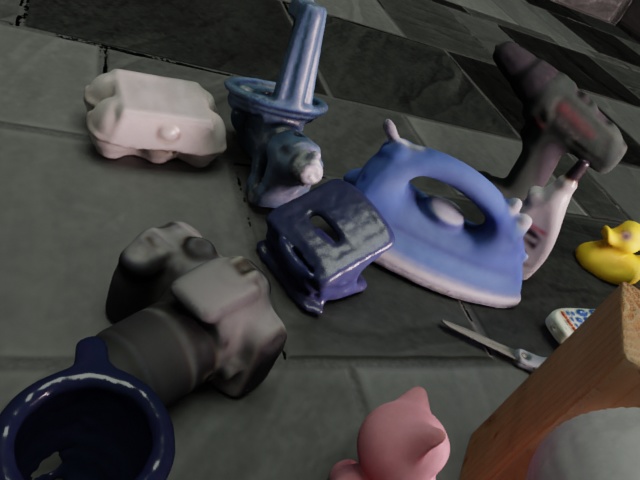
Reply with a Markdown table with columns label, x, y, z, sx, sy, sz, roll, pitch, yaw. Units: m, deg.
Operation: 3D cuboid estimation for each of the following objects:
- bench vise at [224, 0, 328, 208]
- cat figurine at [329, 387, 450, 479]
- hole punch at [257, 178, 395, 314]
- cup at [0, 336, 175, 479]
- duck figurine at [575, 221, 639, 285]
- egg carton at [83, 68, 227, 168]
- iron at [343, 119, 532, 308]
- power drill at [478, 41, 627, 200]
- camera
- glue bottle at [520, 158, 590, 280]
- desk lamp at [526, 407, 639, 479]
| label | x | y | z | sx | sy | sz | roll | pitch | yaw |
| --- | --- | --- | --- | --- | --- | --- | --- | --- | --- |
| bench vise | -0.023 | -0.155 | 0.635 | 0.122 | 0.219 | 0.207 | -13 | 52 | -41 |
| cat figurine | 0.038 | 0.158 | 0.382 | 0.067 | 0.117 | 0.128 | 43 | 40 | 21 |
| hole punch | 0.005 | 0.002 | 0.572 | 0.101 | 0.091 | 0.108 | -14 | 53 | -42 |
| cup | -0.139 | 0.125 | 0.331 | 0.092 | 0.095 | 0.117 | 6 | 41 | -25 |
| duck figurine | 0.439 | 0.013 | 0.831 | 0.105 | 0.086 | 0.077 | 19 | 37 | -11 |
| egg carton | -0.181 | -0.133 | 0.638 | 0.151 | 0.069 | 0.107 | 1 | 43 | -30 |
| iron | 0.148 | -0.028 | 0.654 | 0.258 | 0.141 | 0.119 | 26 | 36 | -1 |
| power drill | 0.305 | -0.144 | 0.835 | 0.229 | 0.208 | 0.076 | 35 | 37 | 11 |
| camera | -0.112 | 0.059 | 0.422 | 0.143 | 0.100 | 0.137 | 40 | 38 | 17 |
| glue bottle | 0.272 | -0.031 | 0.707 | 0.078 | 0.173 | 0.037 | 30 | 37 | 4 |
| desk lamp | 0.129 | 0.212 | 0.292 | 0.117 | 0.213 | 0.204 | 36 | 37 | 12 |
